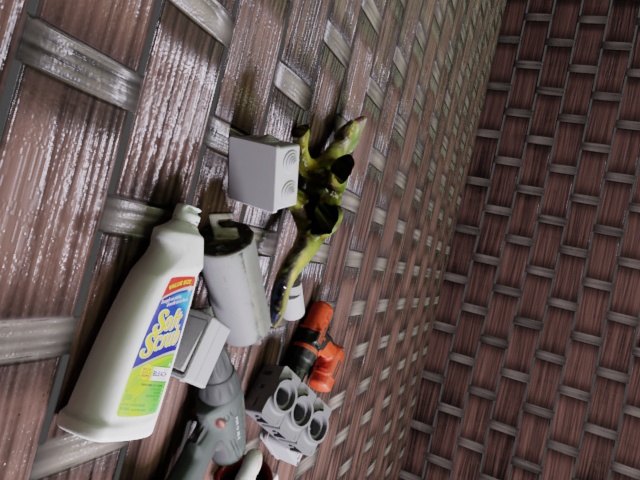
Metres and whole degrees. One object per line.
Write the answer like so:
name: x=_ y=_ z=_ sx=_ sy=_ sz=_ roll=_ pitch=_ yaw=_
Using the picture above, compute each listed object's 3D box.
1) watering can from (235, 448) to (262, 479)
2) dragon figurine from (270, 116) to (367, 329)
watering can: x=-0.169 y=0.471 z=0.683 sx=0.104 sy=0.220 sz=0.354 roll=26 pitch=31 yaw=4
dragon figurine: x=0.003 y=-0.045 z=0.899 sx=0.122 sy=0.414 sz=0.240 roll=15 pitch=-10 yaw=15
